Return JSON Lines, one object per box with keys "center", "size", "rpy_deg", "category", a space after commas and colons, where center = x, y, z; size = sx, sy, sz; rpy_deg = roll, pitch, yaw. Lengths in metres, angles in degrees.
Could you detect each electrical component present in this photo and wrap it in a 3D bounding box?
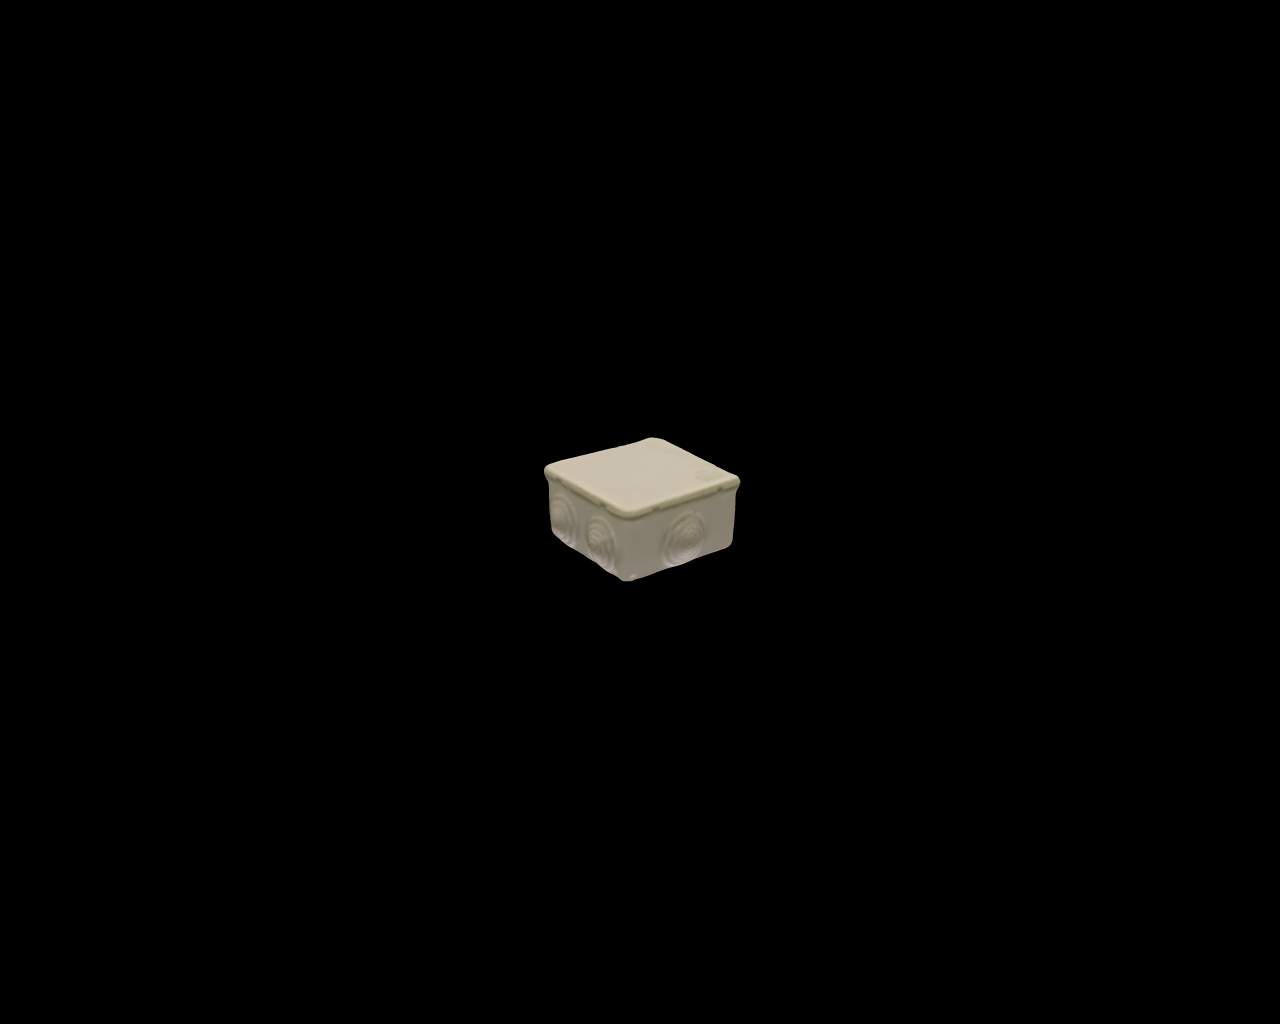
{"center": [0.001, -0.003, 0.650], "size": [0.100, 0.048, 0.100], "rpy_deg": [-17, 29, -32], "category": "electrical component"}
